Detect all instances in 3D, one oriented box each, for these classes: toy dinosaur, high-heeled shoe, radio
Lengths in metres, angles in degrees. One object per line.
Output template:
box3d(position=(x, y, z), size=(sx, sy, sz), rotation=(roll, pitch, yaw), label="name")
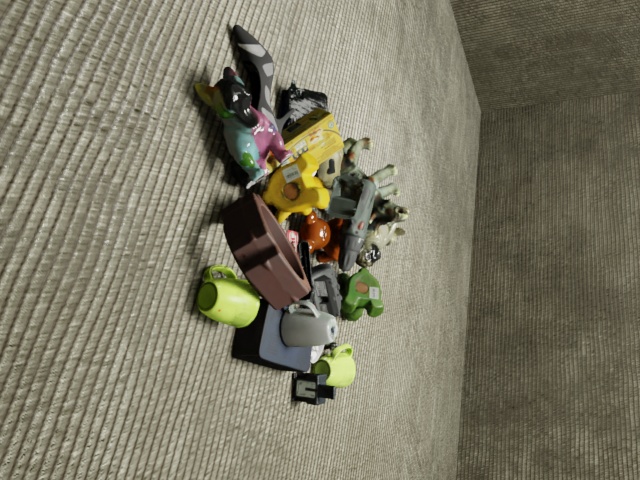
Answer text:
box3d(position=(0.086, -0.172, 1.465), size=(0.192, 0.405, 0.131), rotation=(-37, 161, -20), label="toy dinosaur")
box3d(position=(-0.153, -0.316, 1.148), size=(0.145, 0.086, 0.248), rotation=(-42, 112, -19), label="high-heeled shoe")
box3d(position=(-0.095, 0.213, 1.191), size=(0.229, 0.073, 0.131), rotation=(40, 53, -58), label="radio")

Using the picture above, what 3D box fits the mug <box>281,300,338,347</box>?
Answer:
box3d(position=(-0.020, 0.176, 1.140), size=(0.081, 0.107, 0.109), rotation=(-43, 129, -60), label="mug")

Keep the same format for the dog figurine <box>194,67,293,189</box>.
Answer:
box3d(position=(-0.158, -0.223, 1.062), size=(0.108, 0.191, 0.219), rotation=(-34, 97, -17), label="dog figurine")

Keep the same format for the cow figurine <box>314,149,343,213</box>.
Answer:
box3d(position=(0.021, -0.161, 1.384), size=(0.085, 0.127, 0.195), rotation=(36, 55, -54), label="cow figurine")

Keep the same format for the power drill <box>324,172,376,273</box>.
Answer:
box3d(position=(0.073, -0.051, 1.260), size=(0.207, 0.086, 0.232), rotation=(45, 60, -64), label="power drill")

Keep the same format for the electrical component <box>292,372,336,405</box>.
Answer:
box3d(position=(-0.009, 0.358, 1.298), size=(0.047, 0.119, 0.074), rotation=(17, 71, -61), label="electrical component")

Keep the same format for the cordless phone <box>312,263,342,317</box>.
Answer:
box3d(position=(0.019, 0.117, 1.436), size=(0.184, 0.089, 0.146), rotation=(-59, 140, -64), label="cordless phone")

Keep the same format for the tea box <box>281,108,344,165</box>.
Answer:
box3d(position=(-0.038, -0.218, 1.245), size=(0.170, 0.068, 0.098), rotation=(-36, 129, -17), label="tea box")

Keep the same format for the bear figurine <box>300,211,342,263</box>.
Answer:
box3d(position=(0.000, -0.005, 1.372), size=(0.195, 0.132, 0.120), rotation=(7, 81, -47), label="bear figurine")

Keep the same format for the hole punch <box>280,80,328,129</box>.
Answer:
box3d(position=(-0.051, -0.306, 1.318), size=(0.116, 0.092, 0.142), rotation=(3, 88, -34), label="hole punch")

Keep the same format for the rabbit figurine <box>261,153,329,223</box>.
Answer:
box3d(position=(-0.044, -0.099, 1.176), size=(0.122, 0.162, 0.173), rotation=(59, 19, 4), label="rabbit figurine")

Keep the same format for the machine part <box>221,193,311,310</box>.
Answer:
box3d(position=(-0.109, 0.023, 1.066), size=(0.201, 0.087, 0.201), rotation=(59, 5, -44), label="machine part")

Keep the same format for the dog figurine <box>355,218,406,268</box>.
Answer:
box3d(position=(0.150, 0.012, 1.541), size=(0.190, 0.121, 0.172), rotation=(-56, 156, -20), label="dog figurine")

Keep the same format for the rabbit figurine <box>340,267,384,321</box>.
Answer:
box3d(position=(0.097, 0.163, 1.537), size=(0.170, 0.121, 0.159), rotation=(111, -24, -55), label="rabbit figurine")

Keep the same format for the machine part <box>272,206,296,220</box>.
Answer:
box3d(position=(-0.075, -0.086, 1.289), size=(0.139, 0.039, 0.084), rotation=(-3, 82, -61), label="machine part")

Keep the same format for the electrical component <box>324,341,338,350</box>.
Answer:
box3d(position=(0.022, 0.250, 1.446), size=(0.078, 0.045, 0.102), rotation=(-34, 118, -58), label="electrical component")
